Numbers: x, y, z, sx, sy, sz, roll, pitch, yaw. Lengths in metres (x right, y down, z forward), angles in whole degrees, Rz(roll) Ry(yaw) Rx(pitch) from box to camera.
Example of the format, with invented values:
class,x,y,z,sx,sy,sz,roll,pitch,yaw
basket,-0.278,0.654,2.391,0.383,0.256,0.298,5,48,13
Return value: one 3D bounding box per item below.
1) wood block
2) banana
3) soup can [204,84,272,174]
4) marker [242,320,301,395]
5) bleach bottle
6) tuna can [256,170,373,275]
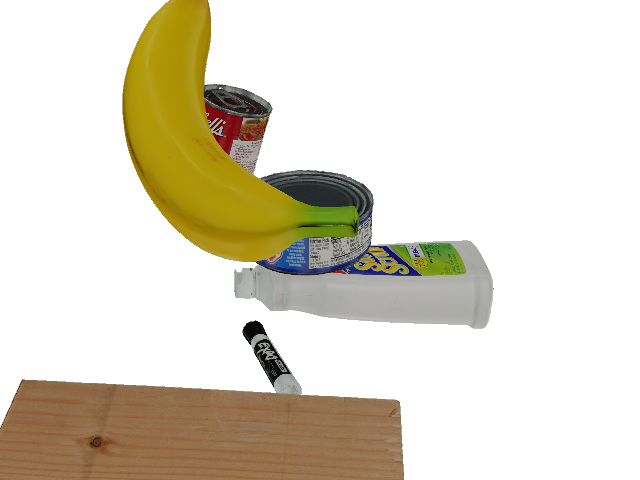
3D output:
class,x,y,z,sx,sy,sz,roll,pitch,yaw
wood block,-0.062,0.138,0.562,0.206,0.090,0.091,3,31,1
banana,-0.053,-0.050,0.474,0.069,0.037,0.198,-17,47,-17
soup can,-0.090,-0.083,0.980,0.068,0.102,0.068,15,25,-7
marker,-0.042,0.097,0.875,0.020,0.020,0.121,0,20,-19
bleach bottle,0.039,0.045,1.080,0.250,0.068,0.102,-1,29,-8
tuna can,-0.009,-0.012,0.687,0.086,0.034,0.086,0,29,0
